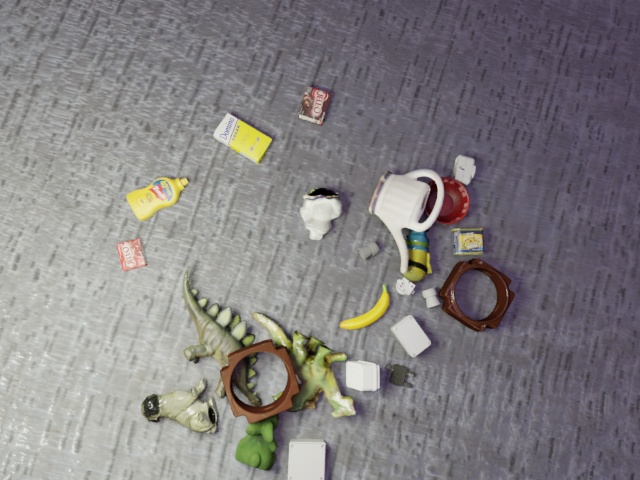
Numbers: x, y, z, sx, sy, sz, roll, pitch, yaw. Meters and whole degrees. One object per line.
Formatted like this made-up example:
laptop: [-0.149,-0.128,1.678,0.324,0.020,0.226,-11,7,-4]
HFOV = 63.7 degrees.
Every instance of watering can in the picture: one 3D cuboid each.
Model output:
watering can: [0.255,-0.084,1.641,0.226,0.102,0.351,22,78,23]

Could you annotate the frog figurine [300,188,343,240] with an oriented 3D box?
frog figurine: [0.005,-0.084,1.669,0.138,0.125,0.156,-9,117,-14]

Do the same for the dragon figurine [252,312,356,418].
dragon figurine: [-0.066,0.405,1.565,0.412,0.121,0.243,24,87,11]
